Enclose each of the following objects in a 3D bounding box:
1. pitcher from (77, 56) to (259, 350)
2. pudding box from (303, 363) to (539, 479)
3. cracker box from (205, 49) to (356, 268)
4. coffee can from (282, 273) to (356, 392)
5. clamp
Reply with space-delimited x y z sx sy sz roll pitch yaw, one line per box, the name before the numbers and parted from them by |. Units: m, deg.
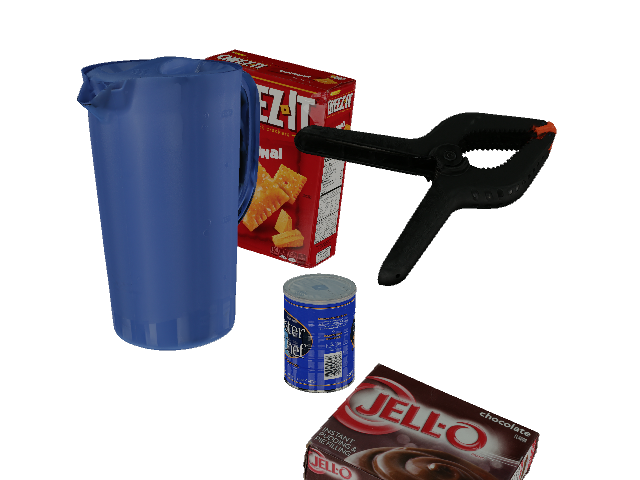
pitcher | -0.123 -0.037 0.926 0.149 0.243 0.145 -2 16 -5
pudding box | 0.060 0.128 0.631 0.114 0.039 0.089 23 37 21
cracker box | -0.057 -0.092 1.211 0.164 0.214 0.072 18 26 24
coffee can | -0.001 0.129 1.506 0.103 0.140 0.103 0 19 0
clamp | 0.101 -0.047 0.855 0.209 0.164 0.036 -12 -35 -14
